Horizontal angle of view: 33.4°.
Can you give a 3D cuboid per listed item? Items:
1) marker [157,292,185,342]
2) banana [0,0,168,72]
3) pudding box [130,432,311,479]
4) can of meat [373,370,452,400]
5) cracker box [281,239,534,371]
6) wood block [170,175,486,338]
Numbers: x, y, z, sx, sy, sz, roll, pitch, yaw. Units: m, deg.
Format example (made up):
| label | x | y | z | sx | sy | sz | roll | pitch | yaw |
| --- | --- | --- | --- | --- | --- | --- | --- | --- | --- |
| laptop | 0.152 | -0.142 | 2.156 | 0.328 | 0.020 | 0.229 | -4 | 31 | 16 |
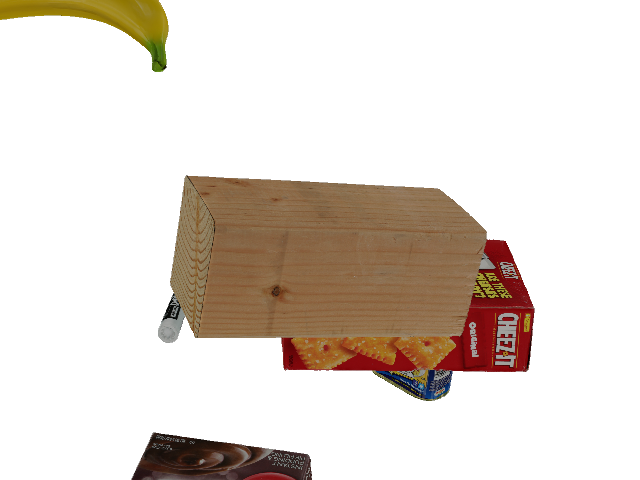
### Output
| label | x | y | z | sx | sy | sz | roll | pitch | yaw |
| --- | --- | --- | --- | --- | --- | --- | --- | --- | --- |
| marker | -0.136 | 0.062 | 1.022 | 0.020 | 0.020 | 0.121 | 0 | 22 | 2 |
| banana | -0.193 | -0.182 | 0.822 | 0.198 | 0.069 | 0.037 | 15 | -38 | 19 |
| pudding box | -0.069 | 0.173 | 0.689 | 0.113 | 0.039 | 0.090 | 5 | 29 | 9 |
| can of meat | 0.109 | 0.127 | 1.233 | 0.057 | 0.084 | 0.102 | -20 | 36 | -41 |
| cracker box | 0.074 | 0.057 | 0.980 | 0.213 | 0.072 | 0.164 | 1 | 21 | 1 |
| wood block | 0.005 | 0.013 | 0.785 | 0.205 | 0.091 | 0.090 | 2 | 24 | -22 |
